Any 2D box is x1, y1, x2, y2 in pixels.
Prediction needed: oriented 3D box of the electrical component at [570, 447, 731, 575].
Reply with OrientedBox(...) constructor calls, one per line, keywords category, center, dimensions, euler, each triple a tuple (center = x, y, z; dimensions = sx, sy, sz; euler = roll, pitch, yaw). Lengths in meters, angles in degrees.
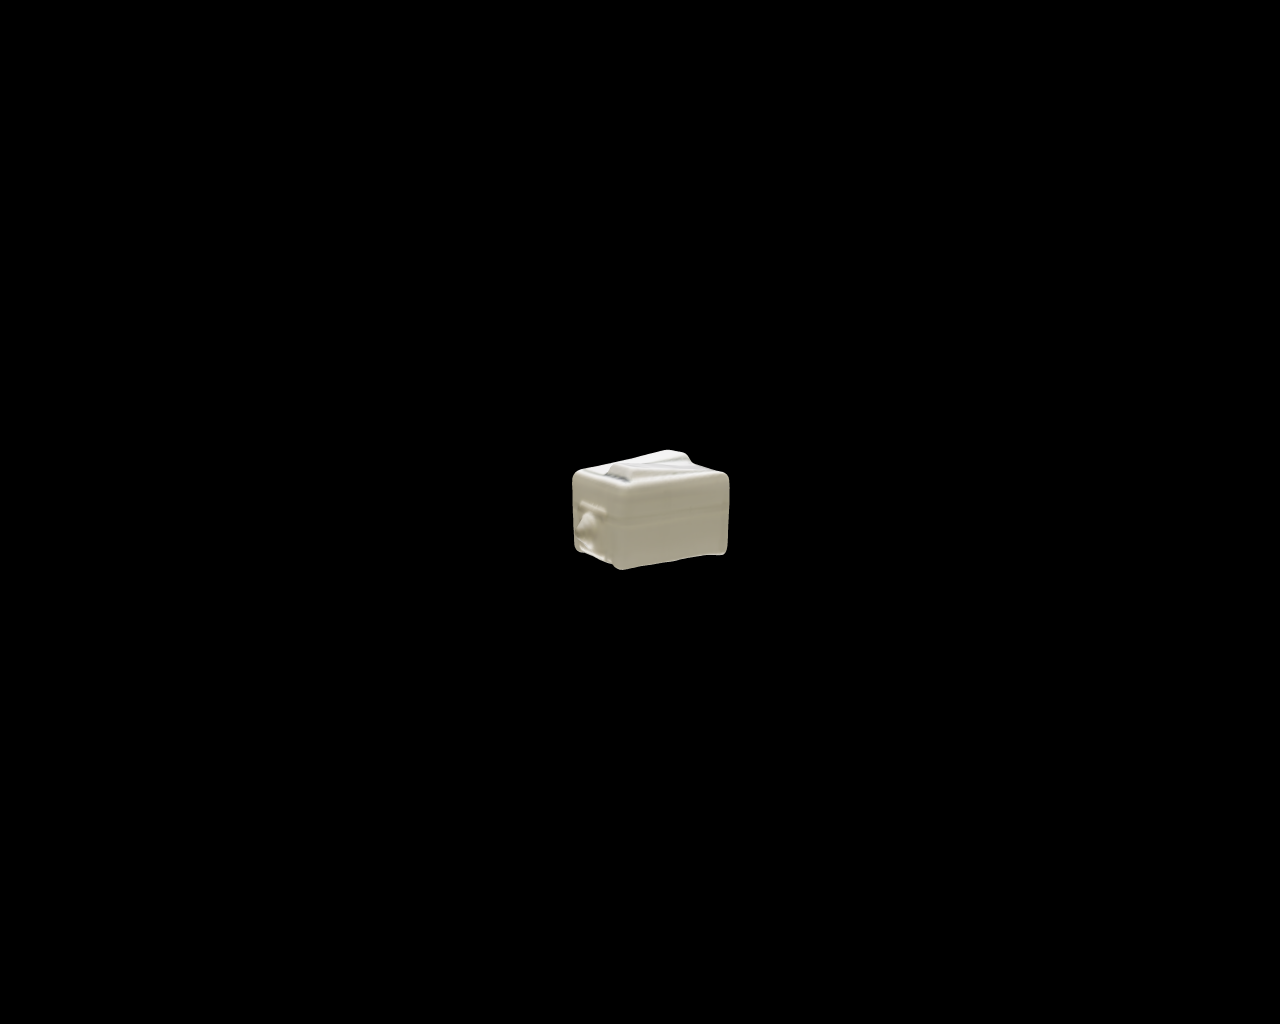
OrientedBox(category="electrical component", center=(0.001, -0.003, 0.650), dimensions=(0.096, 0.061, 0.062), euler=(-8, 15, -30))
